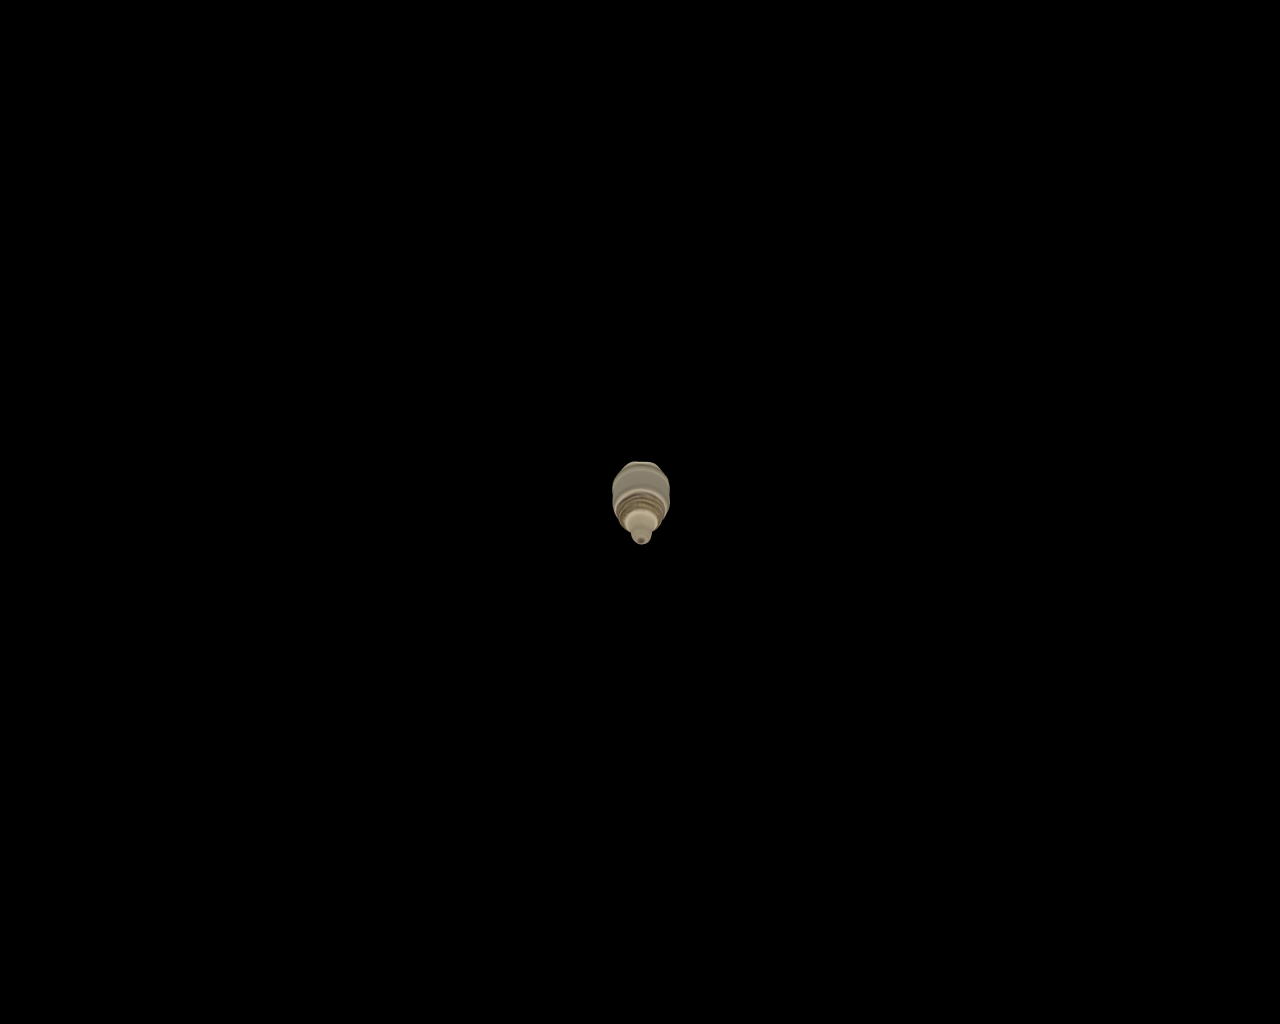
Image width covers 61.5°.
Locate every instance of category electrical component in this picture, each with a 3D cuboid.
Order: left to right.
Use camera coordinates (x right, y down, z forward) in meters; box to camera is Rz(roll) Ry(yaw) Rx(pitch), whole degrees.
[{"bbox_3d":[0.001,-0.003,0.650,0.035,0.035,0.061,0,41,0],"label":"electrical component"}]
